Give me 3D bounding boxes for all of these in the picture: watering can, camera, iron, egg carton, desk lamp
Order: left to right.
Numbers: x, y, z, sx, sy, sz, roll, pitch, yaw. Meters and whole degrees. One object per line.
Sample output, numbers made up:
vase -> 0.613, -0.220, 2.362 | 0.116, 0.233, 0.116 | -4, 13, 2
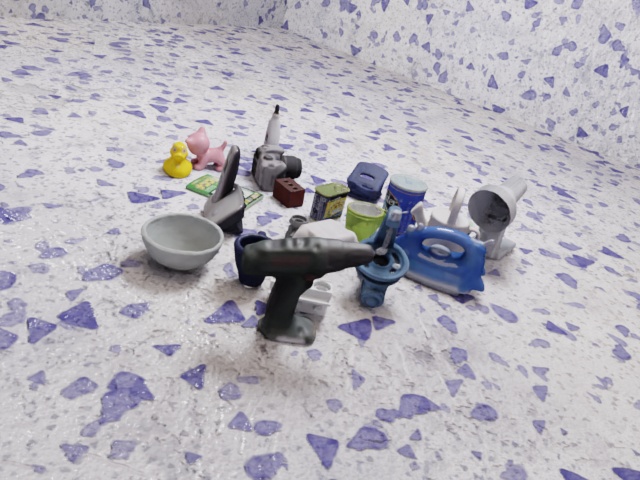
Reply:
camera -> -0.117, -0.212, 1.637 | 0.137, 0.101, 0.143 | 1, 31, -22
egg carton -> 0.012, 0.005, 1.337 | 0.151, 0.069, 0.107 | -14, 39, -41
iron -> 0.273, 0.026, 1.341 | 0.258, 0.141, 0.119 | 18, 29, 7
watering can -> 0.313, -0.042, 1.425 | 0.173, 0.194, 0.101 | 8, 29, -11
desk lamp -> 0.466, -0.062, 1.510 | 0.117, 0.213, 0.204 | 31, 33, 28

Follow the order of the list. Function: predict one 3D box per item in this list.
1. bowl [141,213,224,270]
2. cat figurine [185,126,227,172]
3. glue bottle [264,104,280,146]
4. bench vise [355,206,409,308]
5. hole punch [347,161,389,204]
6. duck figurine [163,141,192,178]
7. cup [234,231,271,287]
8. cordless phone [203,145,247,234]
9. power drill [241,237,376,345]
bowl -> -0.285, 0.014, 1.181 | 0.167, 0.075, 0.167 | 11, 28, -6
cat figurine -> -0.321, -0.259, 1.611 | 0.128, 0.118, 0.067 | -1, 31, -25
glue bottle -> -0.145, -0.337, 1.773 | 0.037, 0.173, 0.078 | 2, 31, -21
bench vise -> 0.124, 0.007, 1.225 | 0.122, 0.220, 0.207 | 5, 30, -16
hole punch -> 0.139, -0.170, 1.687 | 0.108, 0.091, 0.101 | 22, 29, 15
duck figurine -> -0.384, -0.227, 1.559 | 0.078, 0.086, 0.104 | 5, 30, -16
cup -> -0.134, 0.041, 1.180 | 0.091, 0.095, 0.117 | 13, 28, -2
cordless phone -> -0.215, -0.119, 1.336 | 0.094, 0.185, 0.147 | 3, 30, -20
power drill -> -0.033, 0.083, 1.029 | 0.230, 0.208, 0.075 | 8, 29, -11
